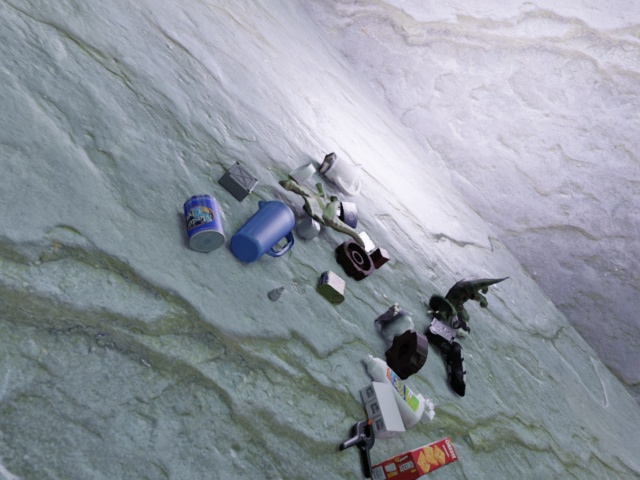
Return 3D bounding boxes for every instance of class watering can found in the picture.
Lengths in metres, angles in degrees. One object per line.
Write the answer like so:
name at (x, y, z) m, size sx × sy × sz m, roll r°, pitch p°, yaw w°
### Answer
watering can at (0.108, -0.328, 2.427) m, size 0.223 × 0.102 × 0.355 m, roll 39°, pitch 31°, yaw -15°

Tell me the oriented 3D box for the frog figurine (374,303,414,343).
frog figurine at (0.301, 0.332, 1.917) m, size 0.139 × 0.122 × 0.158 m, roll -43°, pitch 102°, yaw -28°

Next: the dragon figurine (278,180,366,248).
dragon figurine at (0.006, -0.099, 1.968) m, size 0.412 × 0.120 × 0.245 m, roll 43°, pitch 21°, yaw 10°
